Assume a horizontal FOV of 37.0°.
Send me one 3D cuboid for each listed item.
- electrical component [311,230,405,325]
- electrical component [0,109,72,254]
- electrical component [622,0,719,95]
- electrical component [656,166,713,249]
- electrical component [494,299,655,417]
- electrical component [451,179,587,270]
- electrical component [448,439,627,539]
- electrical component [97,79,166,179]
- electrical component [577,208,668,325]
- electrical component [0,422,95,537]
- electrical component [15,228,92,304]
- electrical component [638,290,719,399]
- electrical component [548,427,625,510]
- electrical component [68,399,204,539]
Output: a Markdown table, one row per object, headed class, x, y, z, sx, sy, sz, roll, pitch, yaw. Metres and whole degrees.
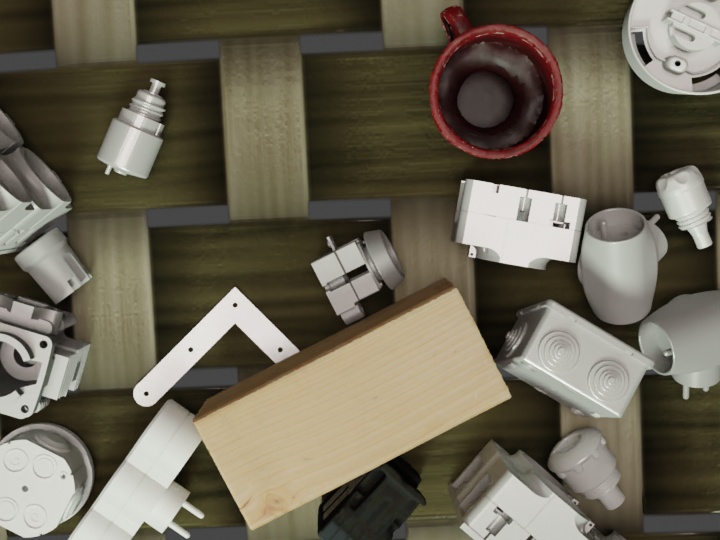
| class | x | y | z | sx | sy | sz | roll | pitch | yaw |
| --- | --- | --- | --- | --- | --- | --- | --- | --- | --- |
| electrical component | 0.000 | 0.000 | 0.809 | 0.055 | 0.048 | 0.066 | -26 | 93 | 9 |
| electrical component | -0.269 | -0.068 | 0.733 | 0.060 | 0.186 | 0.105 | -39 | 93 | 2 |
| electrical component | 0.244 | -0.175 | 0.787 | 0.099 | 0.064 | 0.099 | 0 | 94 | 0 |
| electrical component | 0.249 | -0.046 | 0.811 | 0.035 | 0.035 | 0.061 | -24 | 96 | 2 |
| electrical component | 0.153 | 0.068 | 0.787 | 0.100 | 0.099 | 0.048 | 31 | 80 | -2 |
| electrical component | 0.117 | -0.032 | 0.803 | 0.089 | 0.050 | 0.055 | 10 | 93 | -1 |
| electrical component | 0.158 | 0.211 | 0.792 | 0.186 | 0.105 | 0.060 | 41 | 93 | -3 |
| electrical component | -0.166 | -0.105 | 0.804 | 0.040 | 0.040 | 0.078 | 23 | 93 | -1 |
| electrical component | 0.202 | -0.012 | 0.802 | 0.079 | 0.044 | 0.077 | -40 | 133 | -31 |
| electrical component | -0.247 | 0.159 | 0.816 | 0.080 | 0.051 | 0.080 | 0 | 94 | 0 |
| electrical component | -0.230 | -0.002 | 0.812 | 0.040 | 0.040 | 0.046 | -36 | 98 | 2 |
| electrical component | 0.254 | 0.061 | 0.810 | 0.077 | 0.044 | 0.079 | -17 | 120 | -17 |
| electrical component | 0.177 | 0.155 | 0.820 | 0.048 | 0.048 | 0.062 | -38 | 100 | 2 |
| electrical component | -0.154 | 0.174 | 0.816 | 0.074 | 0.052 | 0.138 | 35 | 93 | -2 |
